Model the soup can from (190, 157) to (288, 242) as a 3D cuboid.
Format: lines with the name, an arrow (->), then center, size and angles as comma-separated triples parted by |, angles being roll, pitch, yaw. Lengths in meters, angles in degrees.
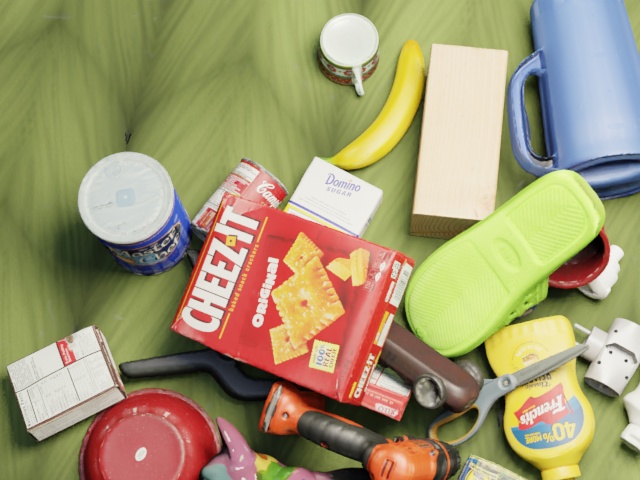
soup can -> -0.094, -0.035, 1.230 | 0.068, 0.068, 0.102 | 35, 79, 11

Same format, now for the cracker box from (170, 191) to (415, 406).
cracker box -> -0.031, 0.059, 1.118 | 0.214, 0.072, 0.164 | 20, 86, 24

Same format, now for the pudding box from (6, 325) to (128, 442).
pudding box -> -0.282, 0.158, 1.187 | 0.113, 0.039, 0.090 | -27, 59, -3

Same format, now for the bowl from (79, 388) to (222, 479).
bowl -> -0.189, 0.238, 1.161 | 0.162, 0.055, 0.162 | -1, 73, 2

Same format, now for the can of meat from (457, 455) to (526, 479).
can of meat -> 0.184, 0.287, 1.131 | 0.102, 0.057, 0.084 | 27, 74, 9

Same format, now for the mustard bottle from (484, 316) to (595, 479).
mustard bottle -> 0.244, 0.184, 1.155 | 0.096, 0.058, 0.191 | -15, 74, 15

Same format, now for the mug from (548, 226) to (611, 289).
mug -> 0.260, -0.011, 1.174 | 0.117, 0.093, 0.081 | 18, 32, 4

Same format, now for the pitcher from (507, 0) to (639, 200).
pitcher -> 0.302, -0.175, 1.225 | 0.145, 0.149, 0.243 | -20, 66, 33

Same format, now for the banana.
banana -> 0.078, -0.152, 1.273 | 0.070, 0.037, 0.197 | 36, 78, 11

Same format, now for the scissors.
scissors -> 0.185, 0.144, 1.152 | 0.202, 0.016, 0.096 | -44, 61, 17

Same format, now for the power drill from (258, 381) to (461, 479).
power drill -> 0.045, 0.205, 1.107 | 0.188, 0.184, 0.057 | 19, 89, 26

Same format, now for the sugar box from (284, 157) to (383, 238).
sugar box -> -0.008, 0.002, 1.228 | 0.093, 0.048, 0.176 | 28, 74, 9

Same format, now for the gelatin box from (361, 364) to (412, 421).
gelatin box -> 0.062, 0.160, 1.156 | 0.073, 0.089, 0.030 | 21, 101, 8

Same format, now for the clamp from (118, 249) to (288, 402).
clamp -> -0.101, 0.111, 1.204 | 0.210, 0.036, 0.164 | 20, 75, 6

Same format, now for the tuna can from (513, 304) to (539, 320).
tuna can -> 0.214, 0.046, 1.211 | 0.086, 0.034, 0.086 | -1, 72, 2

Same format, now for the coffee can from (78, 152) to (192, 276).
coffee can -> -0.203, -0.026, 1.194 | 0.103, 0.140, 0.103 | -1, 74, 2

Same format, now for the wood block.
wood block -> 0.160, -0.111, 1.231 | 0.091, 0.090, 0.206 | 6, 75, 4

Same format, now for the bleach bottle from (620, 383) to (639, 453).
bleach bottle -> 0.404, 0.119, 1.169 | 0.102, 0.068, 0.250 | 36, 81, 12
